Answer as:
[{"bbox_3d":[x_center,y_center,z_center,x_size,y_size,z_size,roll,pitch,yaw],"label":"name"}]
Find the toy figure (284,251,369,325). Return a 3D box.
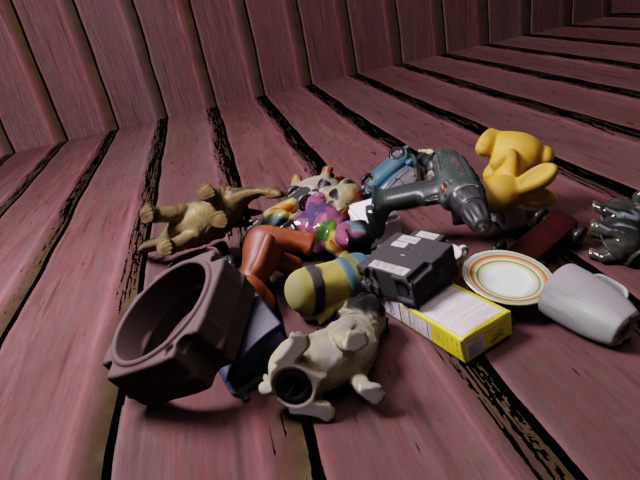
[{"bbox_3d":[0.028,0.067,0.886,0.180,0.089,0.082,-21,20,-14],"label":"toy figure"}]

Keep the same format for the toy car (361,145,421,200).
[{"bbox_3d":[0.172,-0.128,1.207,0.162,0.109,0.103,-40,57,-13],"label":"toy car"}]

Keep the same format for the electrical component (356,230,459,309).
[{"bbox_3d":[0.143,0.038,0.828,0.134,0.058,0.115,-34,33,-30],"label":"electrical component"}]

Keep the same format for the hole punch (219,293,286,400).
[{"bbox_3d":[-0.104,0.149,0.780,0.116,0.092,0.142,-25,32,-17],"label":"hole punch"}]

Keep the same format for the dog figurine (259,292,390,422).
[{"bbox_3d":[0.012,0.147,0.744,0.172,0.121,0.190,-5,12,7],"label":"dog figurine"}]

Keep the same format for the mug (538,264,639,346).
[{"bbox_3d":[0.372,0.089,0.723,0.109,0.080,0.107,-17,36,-25],"label":"mug"}]

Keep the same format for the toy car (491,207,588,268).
[{"bbox_3d":[0.367,0.010,0.903,0.202,0.053,0.089,-32,52,-32],"label":"toy car"}]

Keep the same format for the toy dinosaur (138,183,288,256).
[{"bbox_3d":[-0.248,-0.030,1.074,0.472,0.105,0.198,-15,-3,30],"label":"toy dinosaur"}]

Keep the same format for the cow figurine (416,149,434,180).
[{"bbox_3d":[0.269,-0.151,1.219,0.068,0.098,0.167,-11,25,-13],"label":"cow figurine"}]

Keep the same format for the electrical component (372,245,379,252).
[{"bbox_3d":[0.146,0.021,0.959,0.102,0.078,0.045,-12,60,10],"label":"electrical component"}]

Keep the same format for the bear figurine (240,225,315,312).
[{"bbox_3d":[-0.094,0.069,0.918,0.132,0.120,0.196,18,47,-11],"label":"bear figurine"}]

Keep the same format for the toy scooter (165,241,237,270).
[{"bbox_3d":[-0.228,0.061,1.023,0.135,0.075,0.184,-18,23,-13],"label":"toy scooter"}]

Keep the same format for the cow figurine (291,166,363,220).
[{"bbox_3d":[0.011,-0.095,1.209,0.195,0.085,0.127,-5,66,41],"label":"cow figurine"}]

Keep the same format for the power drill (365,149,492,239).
[{"bbox_3d":[0.186,-0.069,0.954,0.207,0.085,0.232,-21,36,22],"label":"power drill"}]

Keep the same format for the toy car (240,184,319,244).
[{"bbox_3d":[-0.084,-0.048,1.149,0.202,0.056,0.074,-39,33,-7],"label":"toy car"}]

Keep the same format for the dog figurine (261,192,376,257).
[{"bbox_3d":[-0.002,-0.003,1.026,0.192,0.108,0.219,-17,29,-14],"label":"dog figurine"}]

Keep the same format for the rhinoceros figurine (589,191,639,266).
[{"bbox_3d":[0.512,-0.028,0.896,0.112,0.073,0.190,6,31,35],"label":"rhinoceros figurine"}]

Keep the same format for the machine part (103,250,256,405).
[{"bbox_3d":[-0.203,0.122,0.774,0.202,0.087,0.201,-20,36,28],"label":"machine part"}]

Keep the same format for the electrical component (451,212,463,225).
[{"bbox_3d":[0.292,-0.090,1.111,0.048,0.074,0.119,-5,31,12],"label":"electrical component"}]

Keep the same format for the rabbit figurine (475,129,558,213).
[{"bbox_3d":[0.352,-0.108,0.991,0.163,0.121,0.173,20,54,32],"label":"rabbit figurine"}]
